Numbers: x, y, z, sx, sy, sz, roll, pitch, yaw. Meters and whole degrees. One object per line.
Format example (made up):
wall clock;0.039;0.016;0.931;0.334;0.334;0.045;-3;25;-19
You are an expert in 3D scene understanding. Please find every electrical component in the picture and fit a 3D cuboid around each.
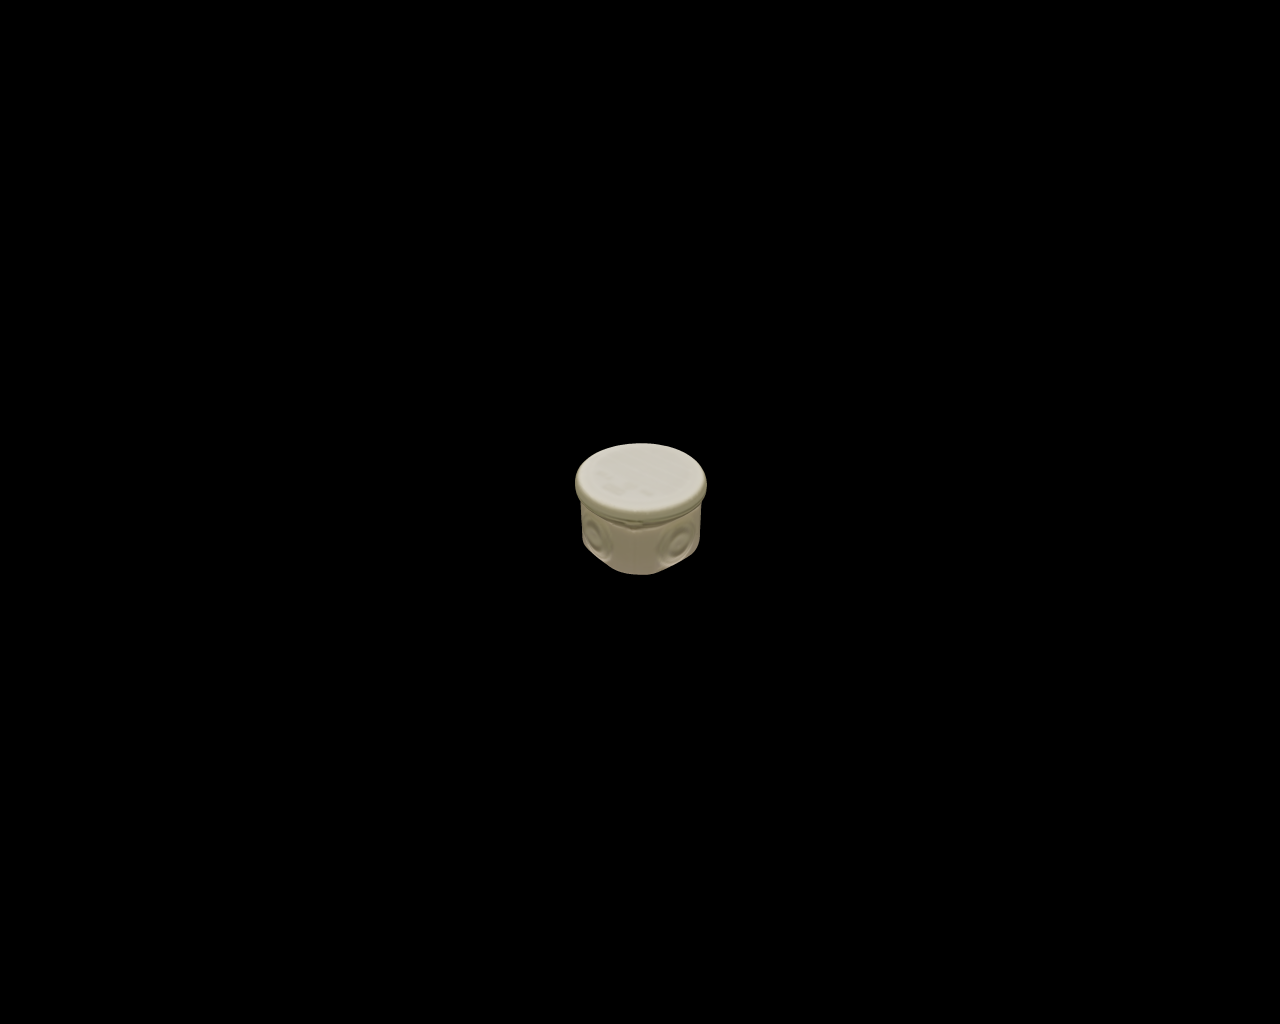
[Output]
electrical component;0.001;-0.003;0.650;0.080;0.050;0.080;0;34;0
